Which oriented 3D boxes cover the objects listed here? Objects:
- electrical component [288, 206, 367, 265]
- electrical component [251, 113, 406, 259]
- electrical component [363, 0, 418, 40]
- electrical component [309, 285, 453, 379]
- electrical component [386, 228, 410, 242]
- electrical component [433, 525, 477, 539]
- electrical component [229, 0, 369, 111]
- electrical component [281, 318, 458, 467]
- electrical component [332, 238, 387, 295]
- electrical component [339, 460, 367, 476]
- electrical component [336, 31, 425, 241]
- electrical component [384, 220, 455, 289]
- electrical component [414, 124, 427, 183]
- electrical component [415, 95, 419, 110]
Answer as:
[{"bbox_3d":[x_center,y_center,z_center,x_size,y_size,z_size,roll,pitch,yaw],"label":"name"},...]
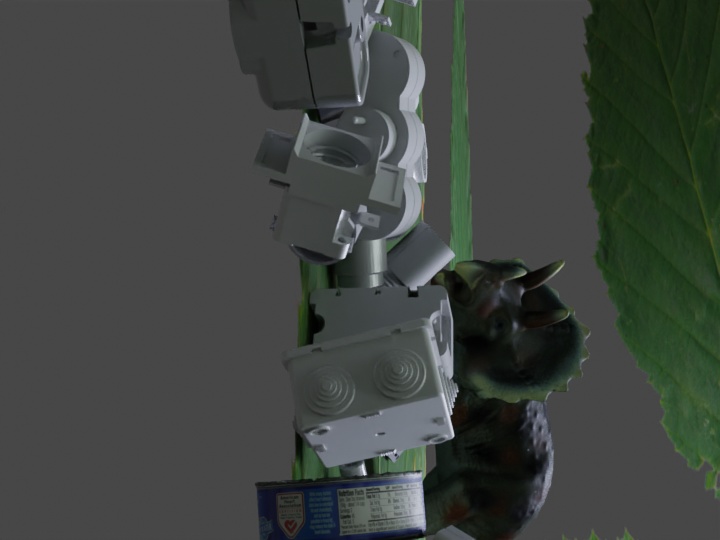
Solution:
[{"bbox_3d":[-0.018,-0.035,0.665,0.081,0.043,0.043,-67,153,-71],"label":"electrical component"},{"bbox_3d":[-0.019,-0.043,0.588,0.042,0.081,0.063,-78,-174,-56],"label":"electrical component"},{"bbox_3d":[-0.008,-0.178,0.685,0.042,0.081,0.063,46,65,-76],"label":"electrical component"},{"bbox_3d":[0.015,0.045,0.710,0.055,0.089,0.050,70,20,-63],"label":"electrical component"},{"bbox_3d":[0.029,-0.052,0.967,0.081,0.043,0.043,-47,134,-77],"label":"electrical component"},{"bbox_3d":[0.015,0.220,0.531,0.186,0.060,0.105,-60,167,-6],"label":"electrical component"},{"bbox_3d":[-0.031,-0.132,0.553,0.053,0.059,0.095,-81,166,-50],"label":"electrical component"},{"bbox_3d":[0.008,0.076,0.637,0.099,0.100,0.048,71,7,-62],"label":"electrical component"},{"bbox_3d":[0.000,0.000,0.782,0.040,0.040,0.078,-45,132,-78],"label":"electrical component"},{"bbox_3d":[0.000,0.160,0.742,0.048,0.048,0.062,-67,146,-70],"label":"electrical component"},{"bbox_3d":[0.008,-0.088,0.713,0.074,0.052,0.138,-14,107,-70],"label":"electrical component"},{"bbox_3d":[0.040,-0.001,0.951,0.043,0.081,0.043,47,1,-1],"label":"electrical component"},{"bbox_3d":[0.027,-0.099,0.928,0.089,0.056,0.050,-36,123,-79],"label":"electrical component"},{"bbox_3d":[0.023,-0.150,0.968,0.078,0.040,0.040,-40,129,-56],"label":"electrical component"}]
